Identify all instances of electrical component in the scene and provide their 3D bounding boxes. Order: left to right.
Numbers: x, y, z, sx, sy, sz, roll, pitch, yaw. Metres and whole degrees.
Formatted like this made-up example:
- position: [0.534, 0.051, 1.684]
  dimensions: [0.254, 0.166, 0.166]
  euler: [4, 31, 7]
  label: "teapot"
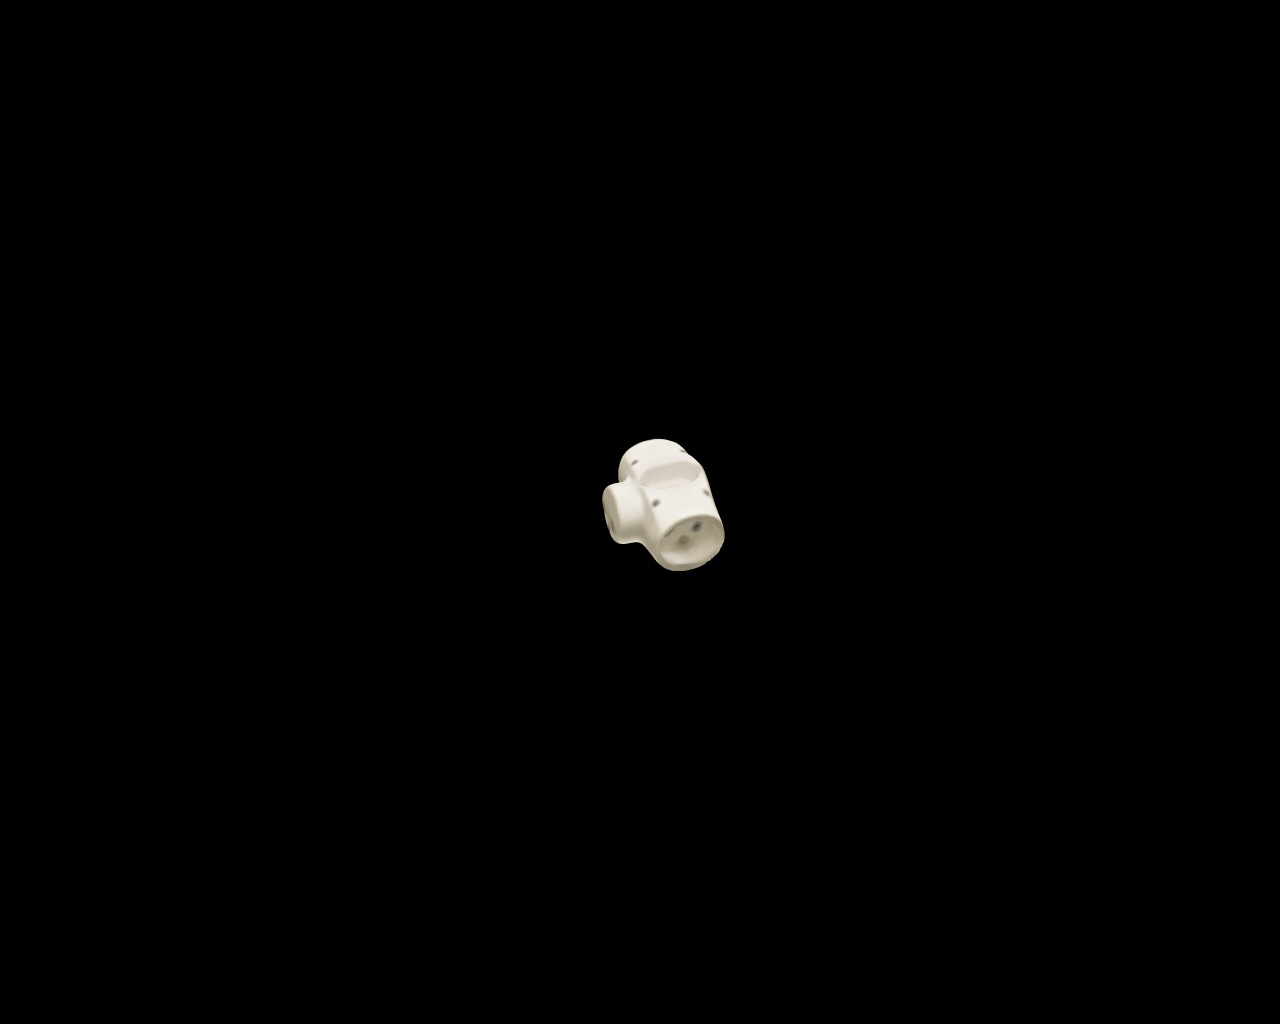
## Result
- position: [0.001, -0.003, 0.650]
  dimensions: [0.079, 0.043, 0.077]
  euler: [-11, 43, -12]
  label: "electrical component"
